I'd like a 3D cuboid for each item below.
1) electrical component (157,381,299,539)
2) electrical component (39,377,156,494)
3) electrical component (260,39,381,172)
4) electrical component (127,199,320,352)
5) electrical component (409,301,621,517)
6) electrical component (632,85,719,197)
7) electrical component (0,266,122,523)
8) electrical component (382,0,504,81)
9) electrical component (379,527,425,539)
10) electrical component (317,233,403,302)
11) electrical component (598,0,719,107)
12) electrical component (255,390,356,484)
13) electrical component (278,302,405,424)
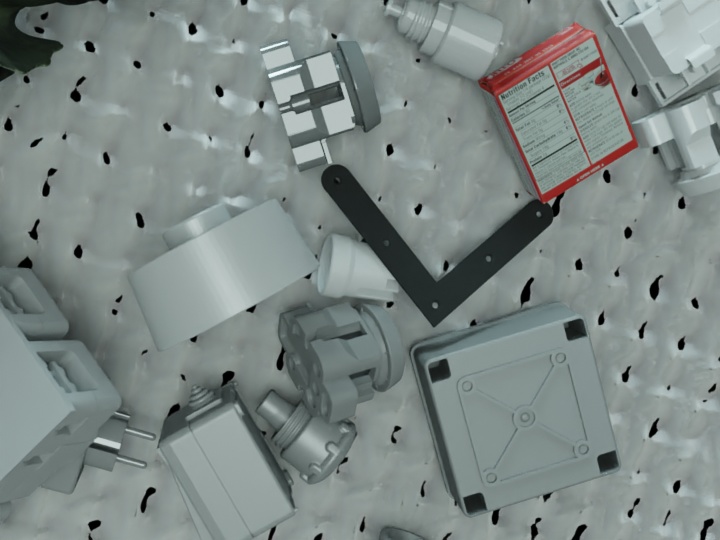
[{"bbox_3d":[-0.088,0.117,0.669,0.061,0.062,0.096,-29,99,-3],"label":"electrical component"},{"bbox_3d":[-0.166,0.102,0.665,0.077,0.047,0.065,18,94,-9],"label":"electrical component"},{"bbox_3d":[-0.022,-0.105,0.653,0.057,0.058,0.078,-18,98,-2],"label":"electrical component"},{"bbox_3d":[-0.085,-0.004,0.634,0.108,0.108,0.060,-28,93,-3],"label":"electrical component"},{"bbox_3d":[0.099,0.088,0.691,0.109,0.056,0.108,-16,99,-5],"label":"electrical component"},{"bbox_3d":[0.221,-0.083,0.685,0.078,0.058,0.057,-24,96,-4],"label":"electrical component"},{"bbox_3d":[-0.236,0.096,0.616,0.186,0.060,0.105,-43,74,14],"label":"electrical component"},{"bbox_3d":[0.052,-0.147,0.665,0.078,0.040,0.040,21,94,-9],"label":"electrical component"},{"bbox_3d":[0.024,0.203,0.701,0.045,0.045,0.055,23,94,-9],"label":"electrical component"},{"bbox_3d":[0.000,0.000,0.677,0.046,0.040,0.040,10,96,-13],"label":"electrical component"},{"bbox_3d":[0.224,-0.169,0.671,0.121,0.063,0.078,-34,99,-2],"label":"electrical component"},{"bbox_3d":[-0.037,0.102,0.683,0.062,0.048,0.048,38,91,-3],"label":"electrical component"},{"bbox_3d":[-0.009,0.053,0.668,0.057,0.078,0.058,-14,139,-23],"label":"electrical component"}]
